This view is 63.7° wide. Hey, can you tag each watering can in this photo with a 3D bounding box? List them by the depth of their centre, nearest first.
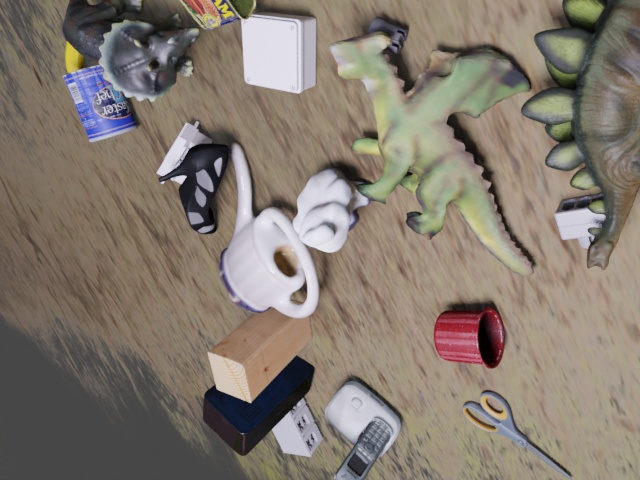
[{"bbox_3d":[-0.122,0.003,0.996,0.220,0.105,0.350,-40,75,42],"label":"watering can"}]

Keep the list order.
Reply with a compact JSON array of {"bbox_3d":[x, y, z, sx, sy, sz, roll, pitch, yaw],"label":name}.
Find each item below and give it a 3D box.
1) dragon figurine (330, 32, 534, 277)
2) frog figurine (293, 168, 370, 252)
[{"bbox_3d":[0.181,-0.137,0.700,0.410,0.125,0.238,32,123,0],"label":"dragon figurine"},{"bbox_3d":[0.003,-0.042,0.831,0.135,0.162,0.123,-35,91,42],"label":"frog figurine"}]
